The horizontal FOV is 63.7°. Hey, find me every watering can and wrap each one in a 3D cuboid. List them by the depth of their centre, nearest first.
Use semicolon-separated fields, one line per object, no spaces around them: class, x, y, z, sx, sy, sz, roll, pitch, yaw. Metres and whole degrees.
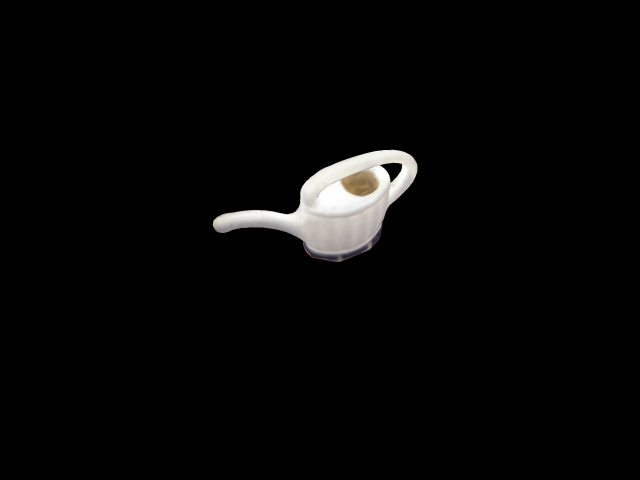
watering can;0.003;-0.043;0.850;0.349;0.106;0.219;-22;-30;-13
